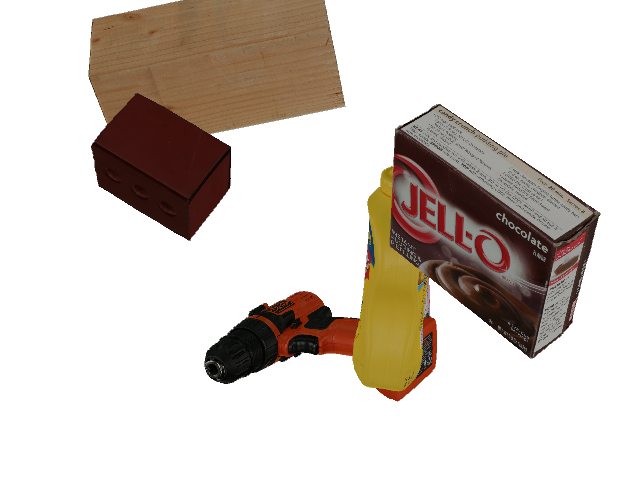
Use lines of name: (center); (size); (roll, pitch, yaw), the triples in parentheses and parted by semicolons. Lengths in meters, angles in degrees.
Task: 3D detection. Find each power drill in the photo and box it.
power drill: (0.005, 0.103, 1.026); (0.188, 0.057, 0.184); (9, 21, 28)

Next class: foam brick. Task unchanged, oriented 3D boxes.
foam brick: (-0.104, -0.049, 0.703); (0.078, 0.051, 0.053); (30, -26, 11)

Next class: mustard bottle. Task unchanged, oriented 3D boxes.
mustard bottle: (0.062, 0.017, 0.849); (0.058, 0.192, 0.096); (8, 27, 7)

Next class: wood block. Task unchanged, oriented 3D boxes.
wood block: (-0.090, -0.157, 0.942); (0.206, 0.090, 0.091); (-11, -45, 3)

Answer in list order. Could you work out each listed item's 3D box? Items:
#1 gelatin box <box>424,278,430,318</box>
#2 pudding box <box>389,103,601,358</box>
gelatin box: (0.098, 0.074, 1.336); (0.073, 0.089, 0.030); (10, 31, 28)
pudding box: (0.086, -0.006, 0.561); (0.039, 0.090, 0.114); (-35, 56, -26)
